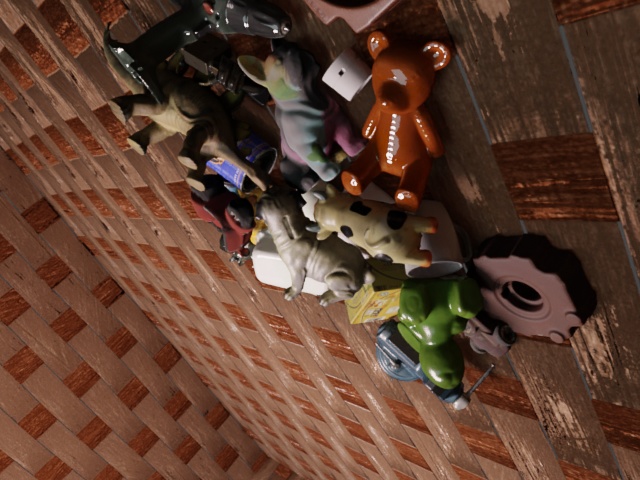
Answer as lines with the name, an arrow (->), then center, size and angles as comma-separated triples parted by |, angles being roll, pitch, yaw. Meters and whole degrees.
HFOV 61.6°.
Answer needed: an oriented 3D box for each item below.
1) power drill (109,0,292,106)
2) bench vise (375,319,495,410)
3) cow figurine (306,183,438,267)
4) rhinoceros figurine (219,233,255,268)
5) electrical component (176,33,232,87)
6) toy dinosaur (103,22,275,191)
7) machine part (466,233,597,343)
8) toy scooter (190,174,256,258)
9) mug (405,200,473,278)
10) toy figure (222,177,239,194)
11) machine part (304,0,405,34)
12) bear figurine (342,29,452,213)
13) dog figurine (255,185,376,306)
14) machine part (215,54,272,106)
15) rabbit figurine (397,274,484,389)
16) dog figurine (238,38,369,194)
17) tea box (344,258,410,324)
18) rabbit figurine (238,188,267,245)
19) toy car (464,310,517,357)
power drill -> -0.179, -0.289, 0.754 | 0.232, 0.207, 0.086 | 42, 176, 28
bench vise -> 0.203, 0.246, 1.090 | 0.224, 0.129, 0.240 | 31, 171, 4
cow figurine -> 0.063, -0.023, 0.772 | 0.195, 0.127, 0.085 | 36, 116, 59
rhinoceros figurine -> -0.177, 0.007, 1.251 | 0.190, 0.112, 0.073 | 15, 139, 55
electrical component -> -0.191, -0.298, 0.887 | 0.102, 0.078, 0.045 | 28, 149, 12
toy dinosaur -> -0.250, -0.234, 0.924 | 0.472, 0.198, 0.105 | 37, 152, 12
machine part -> 0.301, 0.070, 0.778 | 0.180, 0.056, 0.179 | 33, 150, 22
toy scooter -> -0.177, -0.039, 1.014 | 0.184, 0.075, 0.135 | 33, 144, 39
mug -> 0.174, -0.005, 0.803 | 0.080, 0.110, 0.107 | 119, 146, -67
toy figure -> -0.198, -0.088, 1.182 | 0.089, 0.082, 0.180 | 40, 149, 11
machine part -> 0.036, -0.335, 0.540 | 0.201, 0.087, 0.201 | 48, 152, -12
bear figurine -> 0.097, -0.149, 0.673 | 0.120, 0.132, 0.195 | 22, 151, 20
dog figurine -> -0.004, 0.000, 0.866 | 0.172, 0.121, 0.190 | -6, 129, 10
machine part -> -0.118, -0.249, 0.839 | 0.084, 0.039, 0.139 | 47, -165, 3
rabbit figurine -> 0.174, 0.143, 0.842 | 0.159, 0.121, 0.170 | -177, 79, -80
dog figurine -> -0.038, -0.192, 0.813 | 0.219, 0.108, 0.191 | 54, 153, -10
tea box -> 0.112, 0.093, 0.993 | 0.169, 0.098, 0.068 | 114, 147, -59
rabbit figurine -> -0.095, -0.032, 1.123 | 0.163, 0.122, 0.173 | 10, 152, 32
toy car -> 0.247, 0.127, 0.931 | 0.202, 0.053, 0.089 | 43, 155, -1
